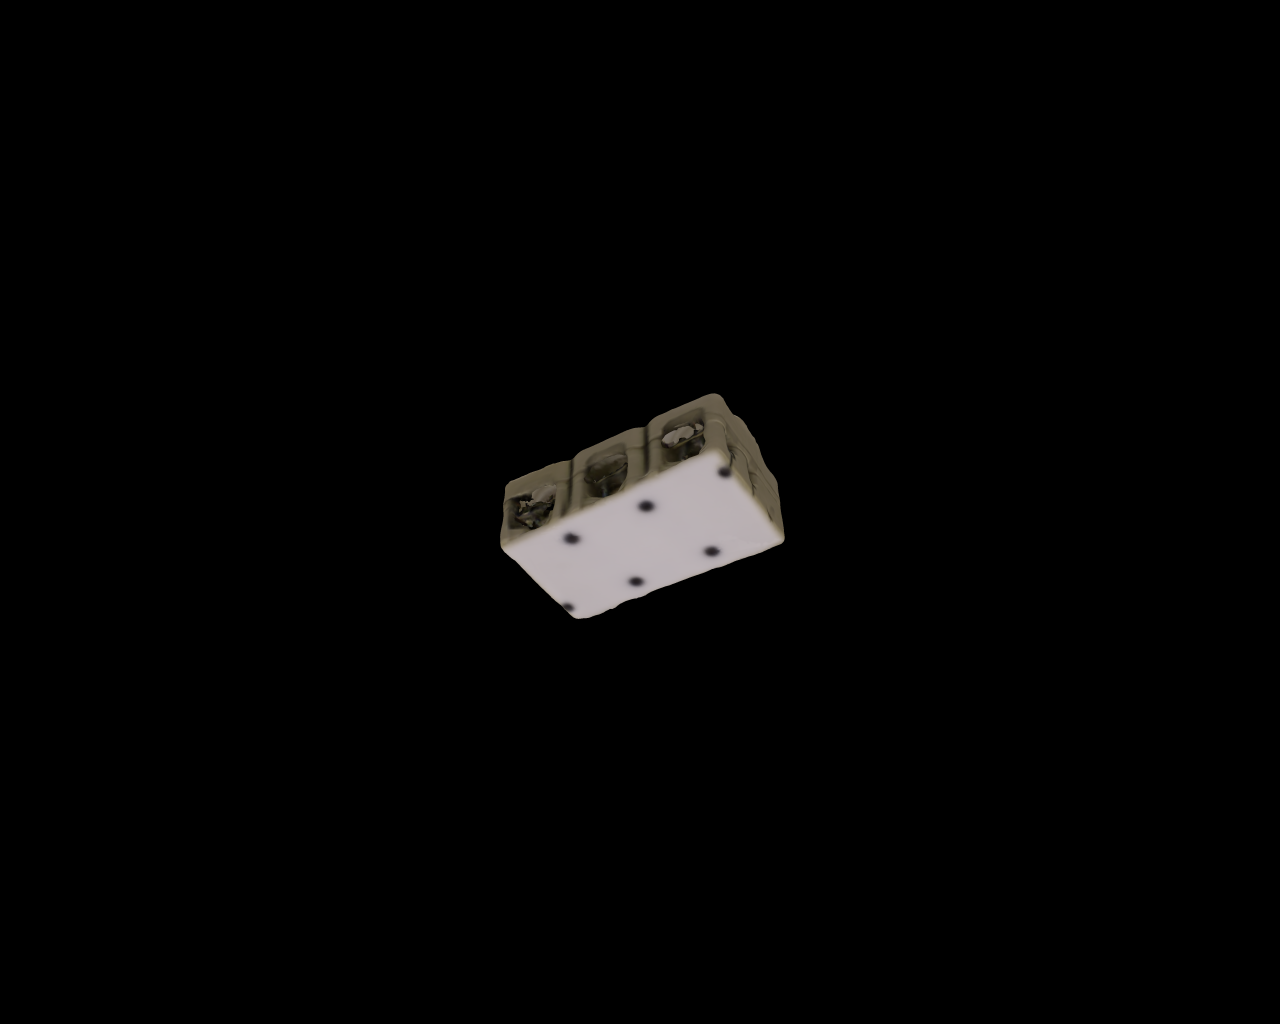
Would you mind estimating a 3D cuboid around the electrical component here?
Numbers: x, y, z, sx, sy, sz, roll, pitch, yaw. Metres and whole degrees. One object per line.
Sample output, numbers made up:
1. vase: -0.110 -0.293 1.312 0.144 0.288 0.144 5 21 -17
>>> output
1. electrical component: 0.001 -0.003 0.650 0.150 0.062 0.089 -22 -48 21
